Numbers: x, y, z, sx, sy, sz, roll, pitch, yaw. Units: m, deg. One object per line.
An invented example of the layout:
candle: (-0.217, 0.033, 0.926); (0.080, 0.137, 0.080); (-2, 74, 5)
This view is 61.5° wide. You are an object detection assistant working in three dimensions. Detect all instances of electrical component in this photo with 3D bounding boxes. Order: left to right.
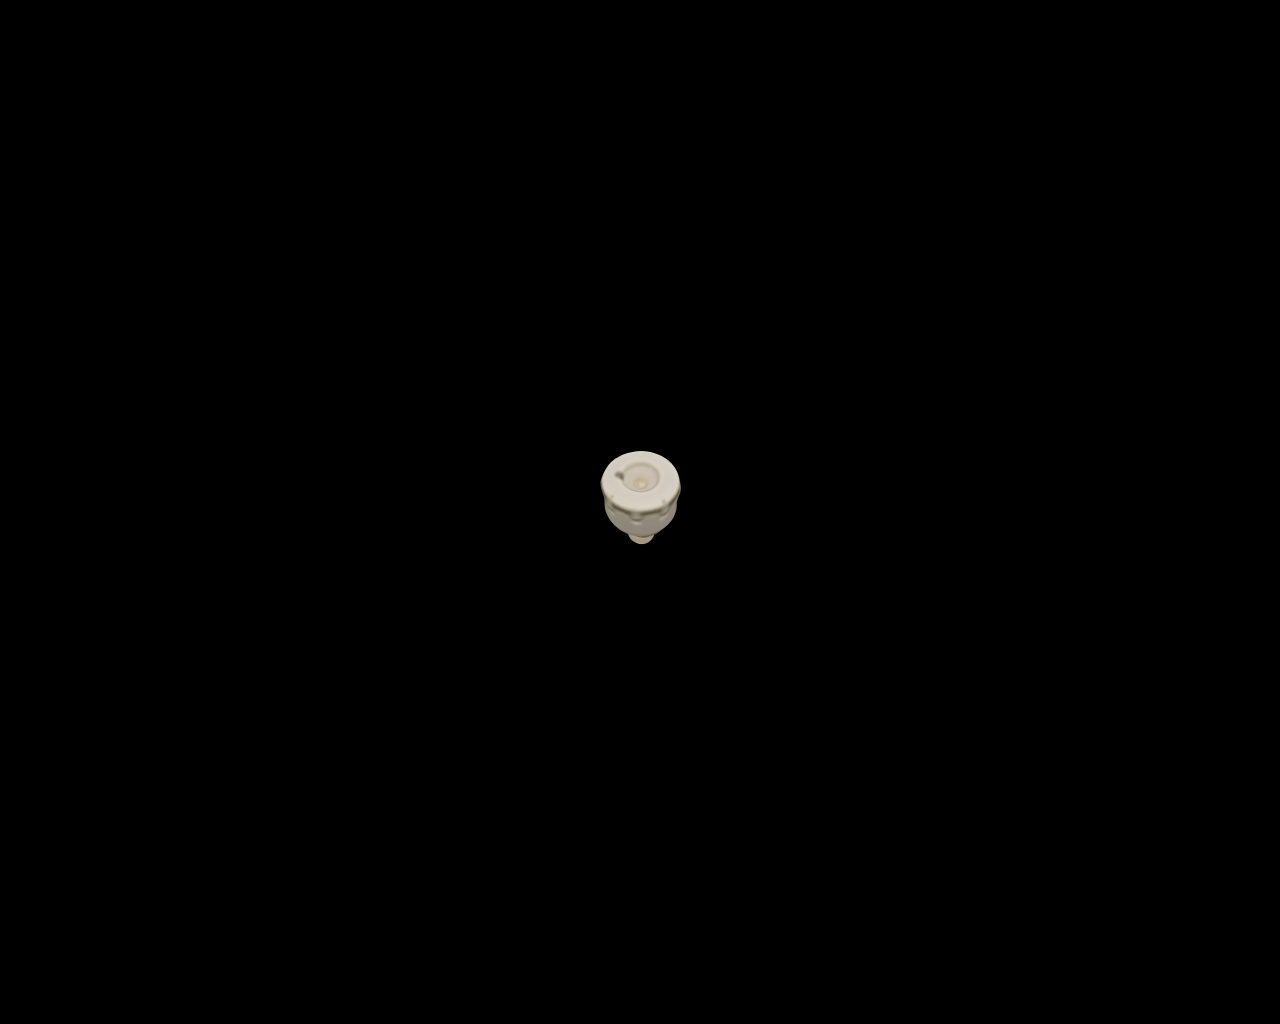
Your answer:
electrical component: (0.001, -0.003, 0.650); (0.048, 0.048, 0.062); (0, -37, 0)
